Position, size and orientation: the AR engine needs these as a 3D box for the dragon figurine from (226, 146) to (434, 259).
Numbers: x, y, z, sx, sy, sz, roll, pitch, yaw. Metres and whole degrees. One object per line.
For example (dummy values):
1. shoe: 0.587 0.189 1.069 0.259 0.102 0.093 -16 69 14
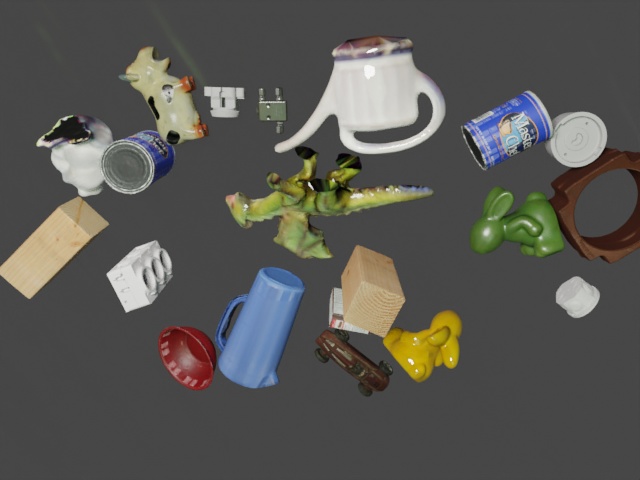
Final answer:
1. dragon figurine: 0.003 -0.054 1.064 0.410 0.125 0.237 13 134 0

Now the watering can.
1. watering can: 0.066 -0.273 1.001 0.347 0.106 0.221 -3 109 10

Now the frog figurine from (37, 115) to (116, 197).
1. frog figurine: -0.475 -0.171 1.053 0.137 0.125 0.156 -18 143 -2
